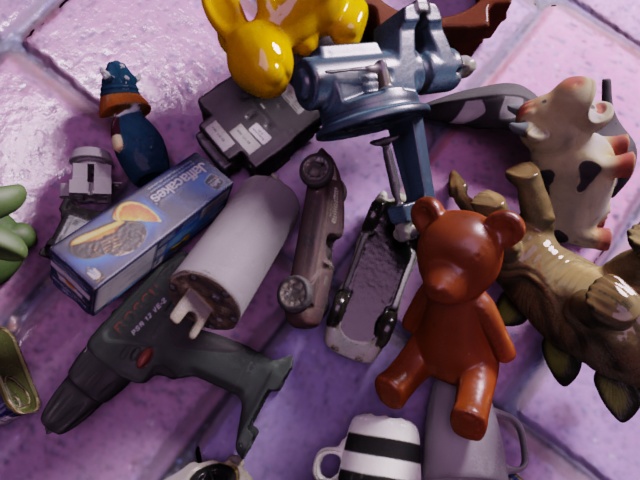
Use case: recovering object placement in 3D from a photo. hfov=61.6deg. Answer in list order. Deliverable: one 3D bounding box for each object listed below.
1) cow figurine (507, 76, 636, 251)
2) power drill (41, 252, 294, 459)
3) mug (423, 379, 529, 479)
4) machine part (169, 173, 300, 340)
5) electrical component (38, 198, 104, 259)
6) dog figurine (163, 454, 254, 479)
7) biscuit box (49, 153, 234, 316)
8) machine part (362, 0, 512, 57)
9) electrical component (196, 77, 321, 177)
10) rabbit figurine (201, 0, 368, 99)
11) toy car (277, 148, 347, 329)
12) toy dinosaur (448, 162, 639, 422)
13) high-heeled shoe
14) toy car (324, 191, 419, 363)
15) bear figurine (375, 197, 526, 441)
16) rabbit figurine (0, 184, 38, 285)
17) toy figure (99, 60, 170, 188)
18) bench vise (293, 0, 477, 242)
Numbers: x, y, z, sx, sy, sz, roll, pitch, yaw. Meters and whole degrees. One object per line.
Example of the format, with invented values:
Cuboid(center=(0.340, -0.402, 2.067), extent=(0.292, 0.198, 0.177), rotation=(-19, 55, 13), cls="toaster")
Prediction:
Cuboid(center=(0.267, -0.083, 0.587), extent=(0.127, 0.194, 0.085), rotation=(3, 38, 14), cls="cow figurine")
Cuboid(center=(-0.147, 0.144, 0.569), extent=(0.207, 0.086, 0.232), rotation=(28, 74, 12), cls="power drill")
Cuboid(center=(0.159, 0.197, 0.559), extent=(0.110, 0.080, 0.107), rotation=(-1, 60, 3), cls="mug")
Cuboid(center=(-0.083, 0.008, 0.560), extent=(0.079, 0.079, 0.243), rotation=(23, 42, 3), cls="machine part")
Cuboid(center=(-0.243, 0.006, 0.608), extent=(0.119, 0.047, 0.075), rotation=(16, 77, 1), cls="electrical component")
Cuboid(center=(-0.110, 0.334, 0.526), extent=(0.121, 0.172, 0.190), rotation=(9, 115, 34), cls="dog figurine")
Cuboid(center=(-0.179, -0.014, 0.564), extent=(0.063, 0.059, 0.203), rotation=(39, 49, 5), cls="biscuit box")
Cuboid(center=(0.128, -0.330, 0.683), extent=(0.201, 0.087, 0.201), rotation=(-2, 78, -2), cls="machine part")
Cuboid(center=(-0.079, -0.139, 0.644), extent=(0.134, 0.058, 0.115), rotation=(-37, 79, -10), cls="electrical component")
Cuboid(center=(-0.049, -0.232, 0.571), extent=(0.162, 0.121, 0.173), rotation=(21, 75, 14), cls="rabbit figurine")
Cuboid(center=(-0.001, -0.002, 0.594), extent=(0.053, 0.089, 0.202), rotation=(6, 75, 19), cls="toy car")
Cuboid(center=(0.271, 0.073, 0.514), extent=(0.105, 0.198, 0.472), rotation=(-30, 48, -8), cls="toy dinosaur")
Cuboid(center=(0.251, -0.117, 0.661), extent=(0.249, 0.086, 0.145), rotation=(-1, 111, 18), cls="high-heeled shoe")
Cuboid(center=(0.066, 0.037, 0.608), extent=(0.074, 0.056, 0.201), rotation=(20, 75, 7), cls="toy car")
Cuboid(center=(0.123, 0.068, 0.505), extent=(0.120, 0.195, 0.132), rotation=(16, 43, 29), cls="bear figurine")
Cuboid(center=(-0.376, 0.002, 0.541), extent=(0.159, 0.170, 0.121), rotation=(-10, 78, -4), cls="rabbit figurine")
Cuboid(center=(-0.226, -0.138, 0.635), extent=(0.058, 0.064, 0.154), rotation=(-25, 79, 6), cls="toy figure")
Cuboid(center=(0.086, -0.121, 0.577), extent=(0.223, 0.129, 0.240), rotation=(-16, 94, -38), cls="bench vise")
